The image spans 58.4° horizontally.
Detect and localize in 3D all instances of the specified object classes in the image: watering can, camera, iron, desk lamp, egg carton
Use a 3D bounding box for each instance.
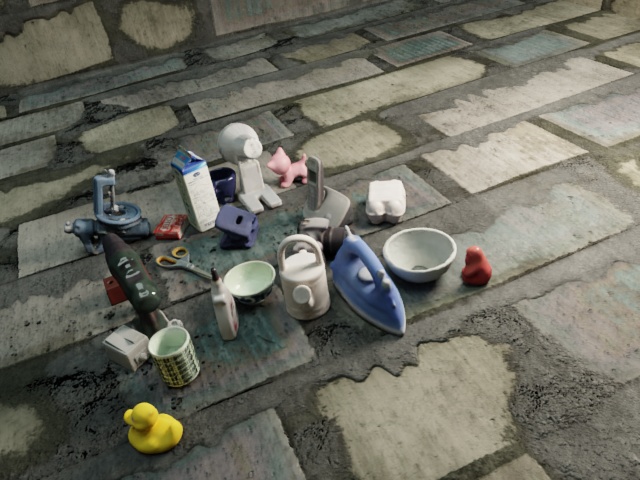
[{"bbox_3d":[-0.035,0.076,1.232,0.101,0.194,0.172,-20,37,-15],"label":"watering can"},{"bbox_3d":[0.013,0.005,1.399,0.136,0.101,0.143,1,37,13],"label":"camera"},{"bbox_3d":[0.112,0.080,1.241,0.119,0.142,0.257,-21,38,-16],"label":"iron"},{"bbox_3d":[-0.203,-0.216,1.649,0.118,0.214,0.202,-23,38,-18],"label":"desk lamp"},{"bbox_3d":[0.177,-0.105,1.541,0.107,0.069,0.150,-3,36,8],"label":"egg carton"}]

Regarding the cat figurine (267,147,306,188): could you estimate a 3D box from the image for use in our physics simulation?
[{"bbox_3d":[-0.097,-0.223,1.719,0.128,0.118,0.067,-15,36,-8],"label":"cat figurine"}]

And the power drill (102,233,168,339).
[{"bbox_3d":[-0.398,0.114,1.244,0.076,0.209,0.228,-28,40,-24],"label":"power drill"}]

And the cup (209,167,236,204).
[{"bbox_3d":[-0.287,-0.145,1.671,0.091,0.095,0.118,2,37,14],"label":"cup"}]

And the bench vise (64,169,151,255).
[{"bbox_3d":[-0.578,-0.072,1.525,0.208,0.220,0.121,-28,40,-24],"label":"bench vise"}]

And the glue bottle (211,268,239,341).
[{"bbox_3d":[-0.207,0.128,1.214,0.037,0.173,0.078,-9,36,0],"label":"glue bottle"}]

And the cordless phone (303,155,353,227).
[{"bbox_3d":[0.014,-0.121,1.499,0.094,0.185,0.147,-34,43,-30],"label":"cordless phone"}]

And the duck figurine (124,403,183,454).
[{"bbox_3d":[-0.304,0.331,1.032,0.104,0.086,0.077,2,37,15],"label":"duck figurine"}]

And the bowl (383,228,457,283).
[{"bbox_3d":[0.230,0.047,1.319,0.167,0.075,0.167,-6,36,4],"label":"bowl"}]

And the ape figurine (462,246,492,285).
[{"bbox_3d":[0.344,0.052,1.274,0.075,0.092,0.078,25,48,38],"label":"ape figurine"}]

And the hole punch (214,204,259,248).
[{"bbox_3d":[-0.218,-0.040,1.516,0.101,0.091,0.108,-2,36,9],"label":"hole punch"}]
